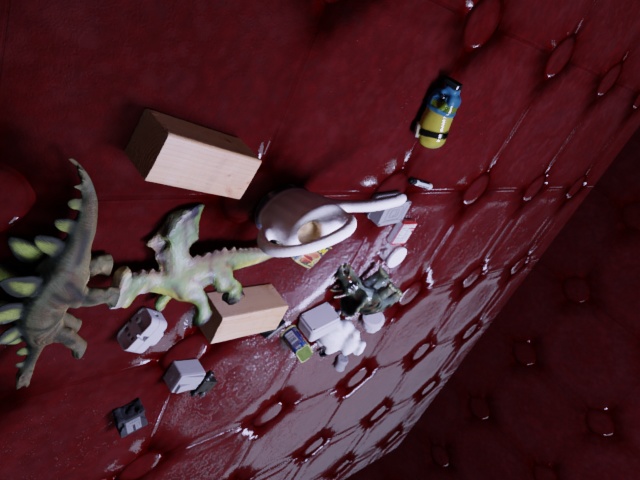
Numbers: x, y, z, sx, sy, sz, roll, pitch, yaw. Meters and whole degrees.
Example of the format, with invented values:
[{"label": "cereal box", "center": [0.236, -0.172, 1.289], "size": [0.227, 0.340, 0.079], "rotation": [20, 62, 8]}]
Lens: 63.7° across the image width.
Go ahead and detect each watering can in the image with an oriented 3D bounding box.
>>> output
[{"label": "watering can", "center": [0.003, -0.057, 1.135], "size": [0.351, 0.102, 0.227], "rotation": [-25, -145, -29]}]

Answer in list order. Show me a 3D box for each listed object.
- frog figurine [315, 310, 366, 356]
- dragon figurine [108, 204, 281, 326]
[{"label": "frog figurine", "center": [0.063, 0.323, 1.682], "size": [0.162, 0.137, 0.121], "rotation": [46, -171, 34]}, {"label": "dragon figurine", "center": [-0.249, 0.034, 1.076], "size": [0.416, 0.237, 0.123], "rotation": [-35, -131, -30]}]
